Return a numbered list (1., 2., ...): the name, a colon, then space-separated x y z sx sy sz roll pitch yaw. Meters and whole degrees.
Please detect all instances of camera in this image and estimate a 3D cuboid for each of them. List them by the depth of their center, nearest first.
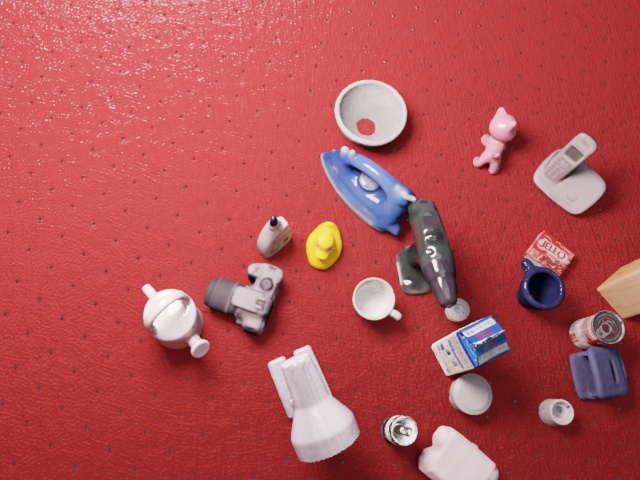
1. camera: -0.158 0.107 1.164 0.137 0.101 0.143 18 72 1

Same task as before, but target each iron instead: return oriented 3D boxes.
1. iron: 0.104 -0.133 1.243 0.258 0.141 0.119 40 73 8

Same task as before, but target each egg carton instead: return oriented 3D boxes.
1. egg carton: 0.269 0.441 1.111 0.150 0.069 0.107 37 73 7

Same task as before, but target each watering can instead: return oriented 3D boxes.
1. watering can: -0.277 0.149 1.091 0.173 0.194 0.101 24 72 3

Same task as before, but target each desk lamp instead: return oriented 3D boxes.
1. desk lamp: -0.022 0.295 1.057 0.118 0.213 0.203 -23 75 -11

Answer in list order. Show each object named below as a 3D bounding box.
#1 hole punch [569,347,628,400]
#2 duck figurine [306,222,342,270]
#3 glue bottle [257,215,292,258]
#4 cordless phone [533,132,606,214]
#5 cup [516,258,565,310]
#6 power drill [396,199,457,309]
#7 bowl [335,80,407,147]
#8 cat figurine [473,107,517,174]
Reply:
1. hole punch: 0.585 0.272 1.182 0.101 0.091 0.108 -5 73 -6
2. duck figurine: 0.011 0.004 1.220 0.077 0.086 0.104 17 72 1
3. glue bottle: -0.093 -0.017 1.172 0.078 0.173 0.037 -39 79 -15
4. cordless phone: 0.574 -0.150 1.267 0.147 0.185 0.094 41 74 9
5. cup: 0.452 0.101 1.223 0.092 0.095 0.117 -26 76 -12
6. power drill: 0.216 0.044 1.161 0.075 0.208 0.229 -7 73 -7
7. bowl: 0.113 -0.281 1.326 0.167 0.075 0.167 2 72 -4
8. cat figurine: 0.412 -0.233 1.315 0.067 0.118 0.128 20 72 2
